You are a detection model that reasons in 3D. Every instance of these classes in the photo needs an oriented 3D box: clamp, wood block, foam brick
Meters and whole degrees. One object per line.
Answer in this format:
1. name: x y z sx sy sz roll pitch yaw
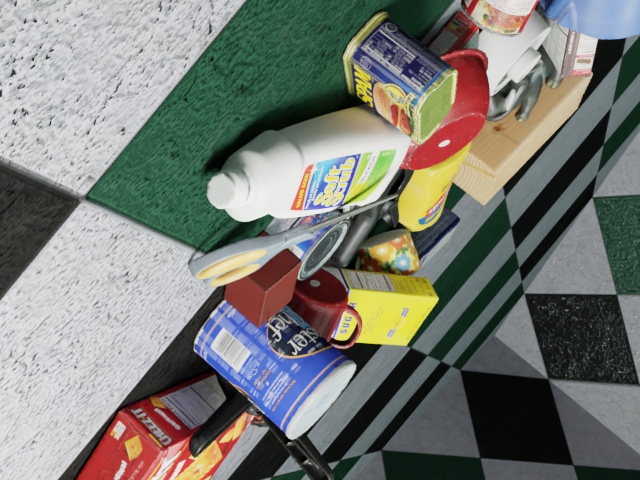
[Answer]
1. clamp: -0.060 0.179 1.164 0.036 0.164 0.210 -54 -159 30
2. wood block: 0.251 -0.158 1.396 0.206 0.091 0.090 -44 163 -20
3. foam brick: -0.058 0.040 1.056 0.052 0.051 0.078 -40 162 -30
4. clamp: 0.064 -0.040 1.243 0.120 0.039 0.171 -47 161 -32

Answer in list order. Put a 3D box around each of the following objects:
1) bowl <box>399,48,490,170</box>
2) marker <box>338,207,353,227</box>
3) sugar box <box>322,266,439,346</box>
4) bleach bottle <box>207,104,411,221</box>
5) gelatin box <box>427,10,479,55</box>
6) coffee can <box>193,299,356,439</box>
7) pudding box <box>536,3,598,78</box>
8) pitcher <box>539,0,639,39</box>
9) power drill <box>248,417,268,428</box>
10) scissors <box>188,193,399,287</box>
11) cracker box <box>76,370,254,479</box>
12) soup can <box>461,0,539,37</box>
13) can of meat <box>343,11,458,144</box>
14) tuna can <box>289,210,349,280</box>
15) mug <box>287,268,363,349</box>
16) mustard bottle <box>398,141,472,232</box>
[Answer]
1. bowl: 0.113 -0.119 1.072 0.162 0.055 0.162 -27 161 -10
2. marker: 0.025 -0.040 1.167 0.020 0.020 0.121 -47 165 -12
3. sugar box: 0.049 0.083 1.313 0.175 0.048 0.093 4 131 -32
4. bleach bottle: -0.015 -0.058 0.928 0.250 0.068 0.103 -22 150 -55
5. gelatin box: 0.130 -0.184 1.103 0.073 0.030 0.089 -49 164 -8
6. coffee can: -0.048 0.123 1.115 0.102 0.140 0.103 -45 164 -17
7. pudding box: 0.275 -0.247 1.188 0.039 0.113 0.090 -4 131 -5
8. pitcher: 0.298 -0.327 1.023 0.243 0.145 0.149 89 7 -56
9. power drill: -0.126 0.257 1.381 0.187 0.057 0.184 -49 162 -16
10. scissors: -0.028 0.003 0.988 0.201 0.016 0.096 -18 165 -21
11. cracker box: -0.173 0.240 1.169 0.164 0.072 0.213 -56 163 20
12. soup can: 0.186 -0.255 1.017 0.068 0.068 0.102 -35 158 -45
13. can of meat: 0.072 -0.139 0.935 0.057 0.084 0.102 -47 165 -9
14. tuna can: -0.008 0.001 1.143 0.086 0.034 0.086 -46 165 -17
15. mug: -0.008 0.085 1.202 0.093 0.117 0.082 -79 -167 -61
16. mustard bottle: 0.134 -0.067 1.340 0.096 0.058 0.192 -50 167 -29
